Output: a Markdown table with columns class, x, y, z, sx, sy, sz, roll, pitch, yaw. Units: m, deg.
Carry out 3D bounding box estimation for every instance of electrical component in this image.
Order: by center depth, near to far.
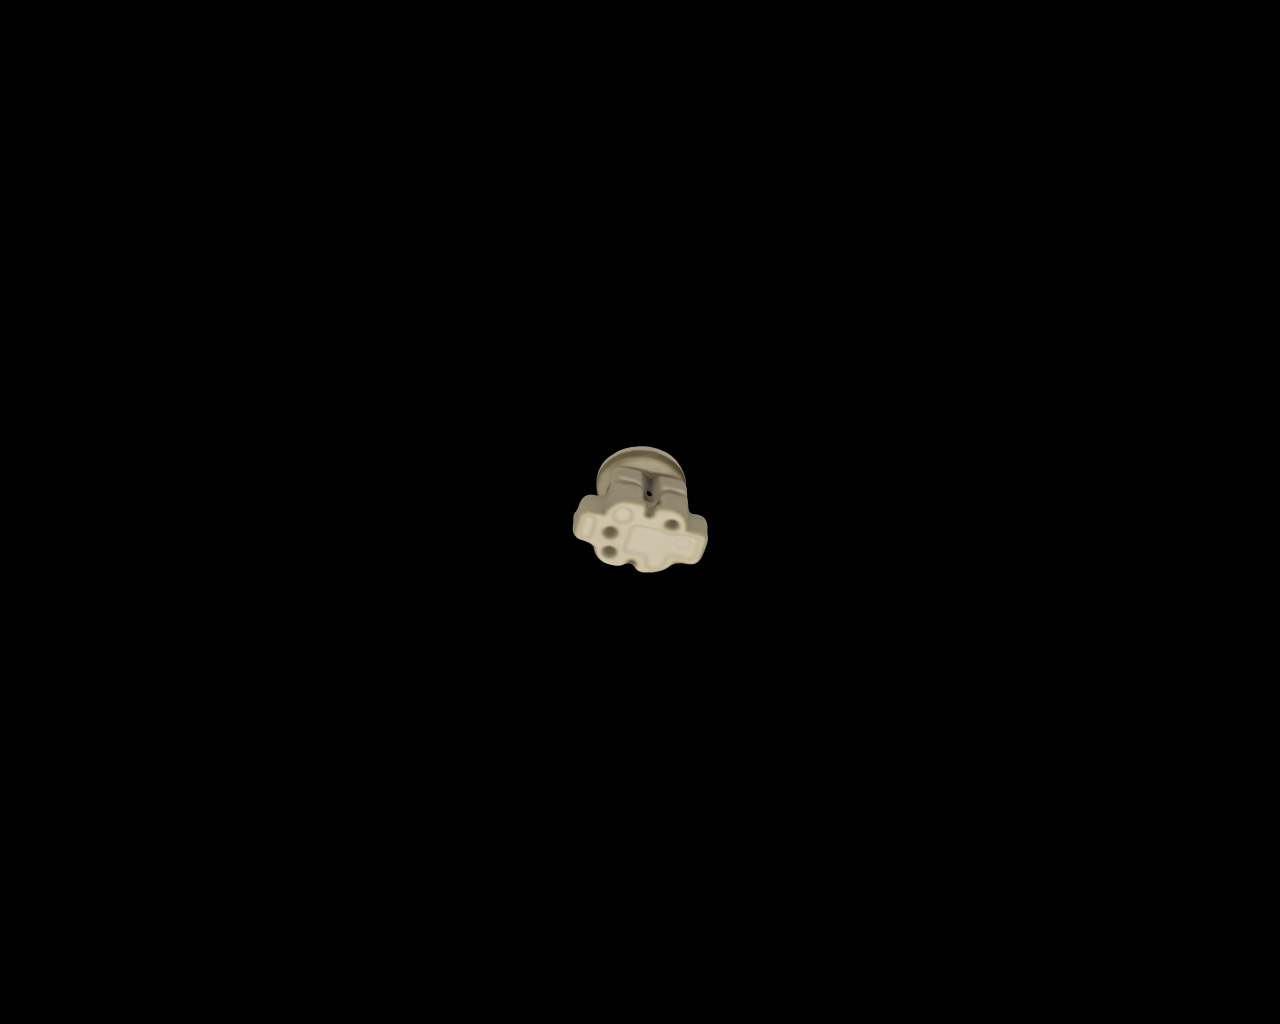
| class | x | y | z | sx | sy | sz | roll | pitch | yaw |
| --- | --- | --- | --- | --- | --- | --- | --- | --- | --- |
| electrical component | 0.001 | -0.003 | 0.650 | 0.078 | 0.057 | 0.057 | 12 | 40 | -10 |
